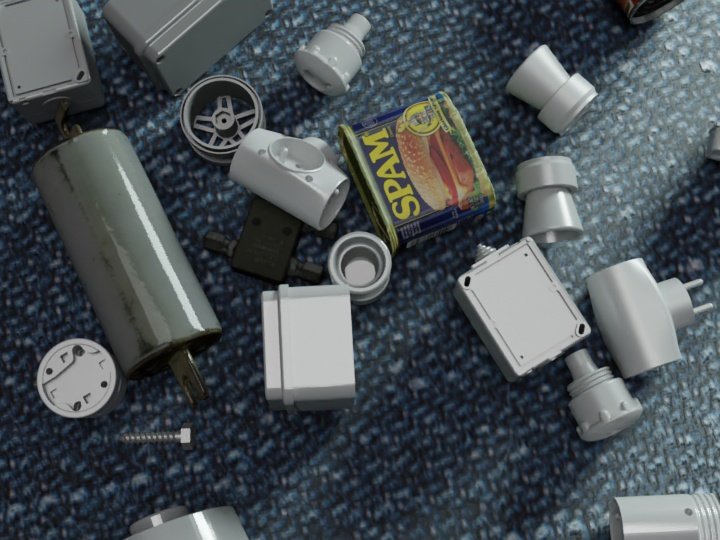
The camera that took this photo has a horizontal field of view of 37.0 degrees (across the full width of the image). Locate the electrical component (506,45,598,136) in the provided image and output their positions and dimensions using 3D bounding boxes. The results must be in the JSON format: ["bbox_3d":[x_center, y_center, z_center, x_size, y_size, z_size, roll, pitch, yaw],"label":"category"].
[{"bbox_3d":[0.144,-0.134,0.805,0.055,0.045,0.045,43,82,8],"label":"electrical component"}]

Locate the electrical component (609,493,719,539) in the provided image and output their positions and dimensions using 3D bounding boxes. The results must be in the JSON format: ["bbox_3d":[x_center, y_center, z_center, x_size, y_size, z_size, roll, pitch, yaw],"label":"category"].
[{"bbox_3d":[0.217,0.177,0.742,0.081,0.043,0.043,-3,79,0],"label":"electrical component"}]

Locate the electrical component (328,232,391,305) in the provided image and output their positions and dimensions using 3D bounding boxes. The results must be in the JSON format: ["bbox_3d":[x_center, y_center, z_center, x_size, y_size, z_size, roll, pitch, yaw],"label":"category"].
[{"bbox_3d":[0.000,0.000,0.775,0.045,0.055,0.045,0,79,1],"label":"electrical component"}]

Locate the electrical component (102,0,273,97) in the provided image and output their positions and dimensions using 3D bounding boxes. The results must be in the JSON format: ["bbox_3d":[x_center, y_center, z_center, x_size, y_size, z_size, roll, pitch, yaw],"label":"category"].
[{"bbox_3d":[-0.126,-0.194,0.805,0.113,0.078,0.057,-43,78,-7],"label":"electrical component"}]

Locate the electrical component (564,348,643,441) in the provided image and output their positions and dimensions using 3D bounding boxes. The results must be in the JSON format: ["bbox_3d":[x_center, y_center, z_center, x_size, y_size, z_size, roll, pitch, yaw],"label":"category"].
[{"bbox_3d":[0.167,0.087,0.762,0.048,0.048,0.062,-24,73,-4],"label":"electrical component"}]

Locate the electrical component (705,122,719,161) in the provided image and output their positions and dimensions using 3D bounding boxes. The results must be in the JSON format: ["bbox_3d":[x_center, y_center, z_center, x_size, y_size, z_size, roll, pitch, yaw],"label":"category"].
[{"bbox_3d":[0.300,-0.104,0.791,0.078,0.058,0.057,13,82,4],"label":"electrical component"}]

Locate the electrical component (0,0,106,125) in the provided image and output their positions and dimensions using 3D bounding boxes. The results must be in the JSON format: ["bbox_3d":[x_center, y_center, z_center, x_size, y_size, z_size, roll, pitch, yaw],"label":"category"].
[{"bbox_3d":[-0.235,-0.165,0.809,0.062,0.061,0.096,-16,79,-3],"label":"electrical component"}]

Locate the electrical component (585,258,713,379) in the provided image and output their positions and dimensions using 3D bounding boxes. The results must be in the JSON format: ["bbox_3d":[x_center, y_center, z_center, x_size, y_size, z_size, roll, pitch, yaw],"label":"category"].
[{"bbox_3d":[0.213,0.029,0.772,0.079,0.043,0.077,-18,79,-3],"label":"electrical component"}]

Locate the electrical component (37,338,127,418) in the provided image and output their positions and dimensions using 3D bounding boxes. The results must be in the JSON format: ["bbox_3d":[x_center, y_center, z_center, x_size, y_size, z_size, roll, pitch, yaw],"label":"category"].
[{"bbox_3d":[-0.196,0.079,0.766,0.055,0.047,0.055,0,79,1],"label":"electrical component"}]

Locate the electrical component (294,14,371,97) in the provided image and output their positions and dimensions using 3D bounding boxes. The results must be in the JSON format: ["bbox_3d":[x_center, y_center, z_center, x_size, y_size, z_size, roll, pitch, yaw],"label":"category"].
[{"bbox_3d":[-0.016,-0.166,0.815,0.048,0.048,0.062,35,75,7],"label":"electrical component"}]

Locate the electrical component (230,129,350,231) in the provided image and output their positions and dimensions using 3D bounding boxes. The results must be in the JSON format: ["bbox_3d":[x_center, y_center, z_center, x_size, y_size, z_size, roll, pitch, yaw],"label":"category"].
[{"bbox_3d":[-0.042,-0.074,0.789,0.077,0.044,0.079,30,38,13],"label":"electrical component"}]

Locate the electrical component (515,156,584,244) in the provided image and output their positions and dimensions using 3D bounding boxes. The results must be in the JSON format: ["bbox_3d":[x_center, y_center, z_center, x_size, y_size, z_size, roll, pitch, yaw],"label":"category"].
[{"bbox_3d":[0.138,-0.051,0.788,0.045,0.045,0.055,-5,78,0],"label":"electrical component"}]

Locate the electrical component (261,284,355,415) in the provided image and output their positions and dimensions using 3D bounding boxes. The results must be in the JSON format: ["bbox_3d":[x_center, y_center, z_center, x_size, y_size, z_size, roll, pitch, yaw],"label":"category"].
[{"bbox_3d":[-0.035,0.056,0.735,0.057,0.113,0.078,-3,79,-3],"label":"electrical component"}]

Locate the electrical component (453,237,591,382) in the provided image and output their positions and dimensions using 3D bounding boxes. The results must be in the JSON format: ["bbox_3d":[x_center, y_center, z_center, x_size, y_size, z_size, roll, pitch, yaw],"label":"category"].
[{"bbox_3d":[0.109,0.024,0.765,0.062,0.061,0.096,-31,80,-5],"label":"electrical component"}]

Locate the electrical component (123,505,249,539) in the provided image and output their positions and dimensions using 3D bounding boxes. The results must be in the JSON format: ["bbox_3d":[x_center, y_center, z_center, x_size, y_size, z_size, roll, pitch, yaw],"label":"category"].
[{"bbox_3d":[-0.125,0.192,0.715,0.108,0.108,0.060,-22,73,-3],"label":"electrical component"}]
